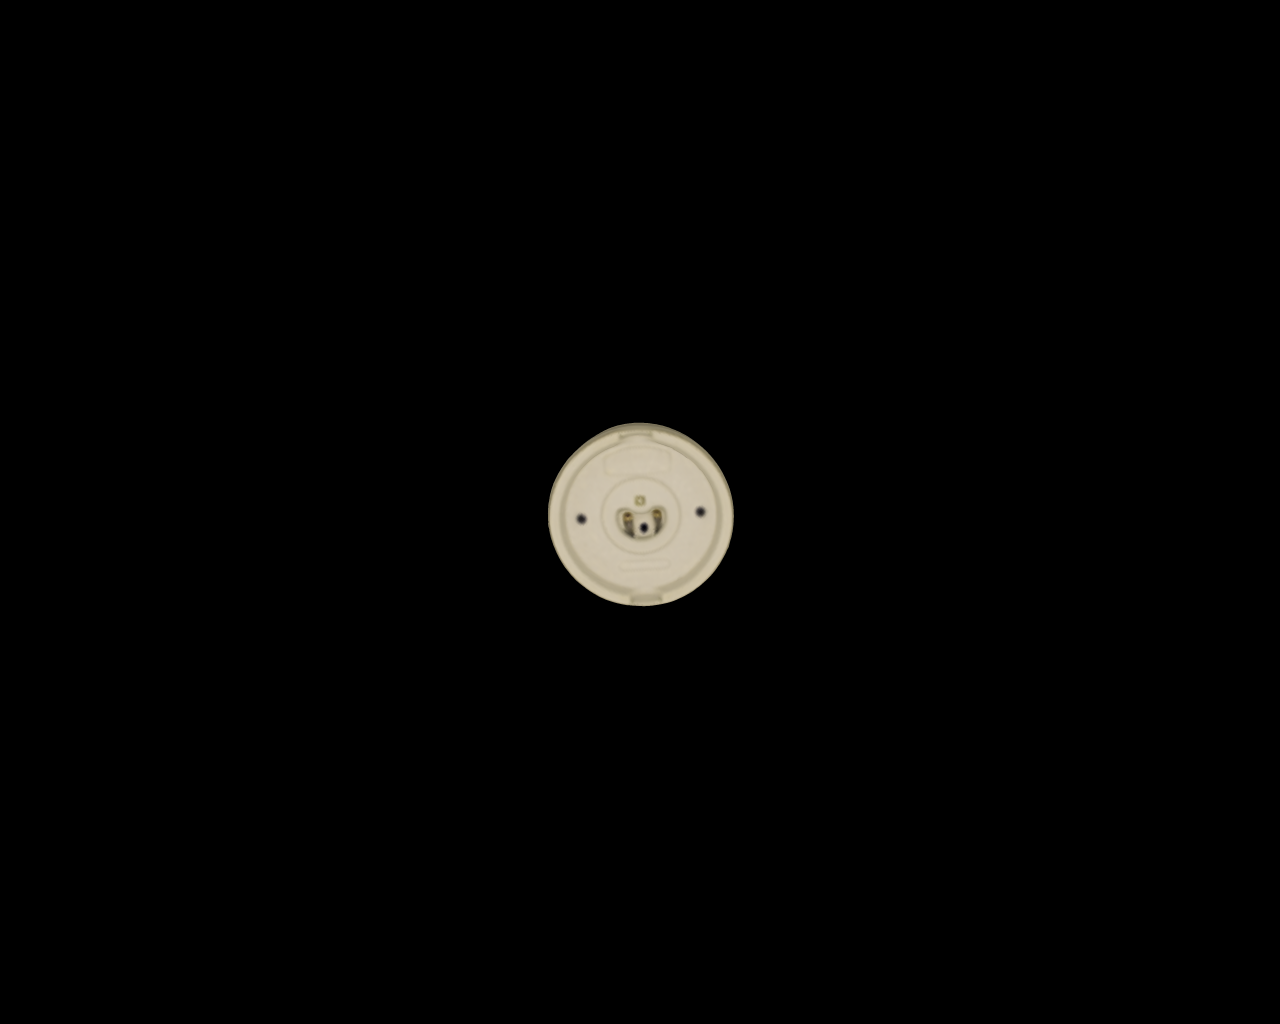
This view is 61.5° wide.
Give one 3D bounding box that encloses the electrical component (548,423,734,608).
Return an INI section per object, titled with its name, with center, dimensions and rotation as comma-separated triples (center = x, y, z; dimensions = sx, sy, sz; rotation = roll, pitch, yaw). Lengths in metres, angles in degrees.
[electrical component]
center = 0.001, -0.003, 0.650
dimensions = 0.108, 0.108, 0.060
rotation = 0, 13, 0
